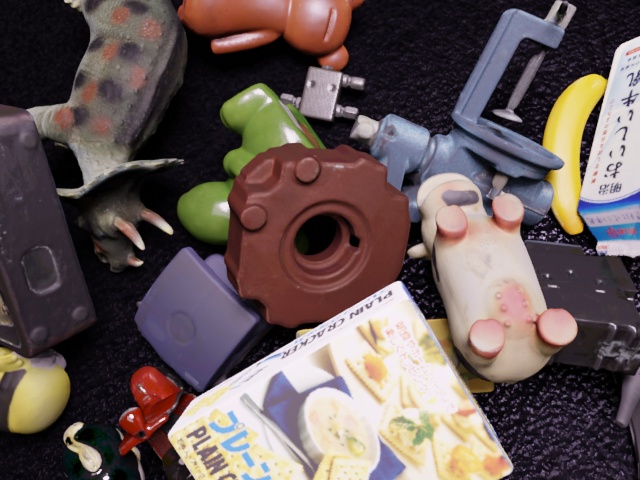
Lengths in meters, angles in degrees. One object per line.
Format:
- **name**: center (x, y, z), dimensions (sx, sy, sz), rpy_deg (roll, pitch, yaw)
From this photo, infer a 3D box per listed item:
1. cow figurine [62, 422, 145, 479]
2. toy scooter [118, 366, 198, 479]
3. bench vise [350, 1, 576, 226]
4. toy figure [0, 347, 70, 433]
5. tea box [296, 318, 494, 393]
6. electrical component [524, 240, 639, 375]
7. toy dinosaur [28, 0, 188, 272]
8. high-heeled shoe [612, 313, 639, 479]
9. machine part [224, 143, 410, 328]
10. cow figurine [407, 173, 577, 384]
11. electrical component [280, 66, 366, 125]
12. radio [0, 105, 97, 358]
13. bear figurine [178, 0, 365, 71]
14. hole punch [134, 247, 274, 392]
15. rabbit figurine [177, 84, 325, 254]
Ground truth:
- **cow figurine**: center (-0.173, 0.237, 0.472), dimensions (0.068, 0.098, 0.168), rpy_deg (-29, 51, -25)
- **toy scooter**: center (-0.124, 0.191, 0.488), dimensions (0.075, 0.135, 0.184), rpy_deg (-40, 78, -7)
- **bench vise**: center (0.154, -0.122, 0.529), dimensions (0.224, 0.129, 0.240), rpy_deg (26, 114, 3)
- **toy figure**: center (-0.347, 0.148, 0.545), dimensions (0.180, 0.082, 0.089), rpy_deg (1, 95, -3)
- **tea box**: center (0.067, 0.114, 0.512), dimensions (0.170, 0.098, 0.068), rpy_deg (-6, 77, 1)
- **electrical component**: center (0.228, 0.054, 0.505), dimensions (0.115, 0.058, 0.134), rpy_deg (7, 37, 2)
- **toy dinosaur**: center (-0.205, -0.172, 0.570), dimensions (0.192, 0.131, 0.404), rpy_deg (11, 82, 19)
- **high-heeled shoe**: center (0.353, 0.190, 0.501), dimensions (0.145, 0.086, 0.248), rpy_deg (-40, 94, -36)
- **machine part**: center (-0.001, -0.001, 0.488), dimensions (0.179, 0.056, 0.179), rpy_deg (-8, 115, -19)
- **cow figurine**: center (0.129, 0.023, 0.445), dimensions (0.086, 0.127, 0.195), rpy_deg (-11, 55, -1)
- **electrical component**: center (0.002, -0.168, 0.617), dimensions (0.094, 0.021, 0.063), rpy_deg (12, 92, 8)
- **radio**: center (-0.297, -0.009, 0.501), dimensions (0.131, 0.229, 0.073), rpy_deg (13, 31, 36)
- **bear figurine**: center (-0.058, -0.271, 0.619), dimensions (0.196, 0.120, 0.132), rpy_deg (2, 30, -21)
- **hole punch**: center (-0.120, 0.079, 0.542), dimensions (0.142, 0.092, 0.116), rpy_deg (42, 86, 9)
- **rabbit figurine**: center (-0.067, -0.049, 0.572), dimensions (0.170, 0.121, 0.159), rpy_deg (-38, 83, 14)
